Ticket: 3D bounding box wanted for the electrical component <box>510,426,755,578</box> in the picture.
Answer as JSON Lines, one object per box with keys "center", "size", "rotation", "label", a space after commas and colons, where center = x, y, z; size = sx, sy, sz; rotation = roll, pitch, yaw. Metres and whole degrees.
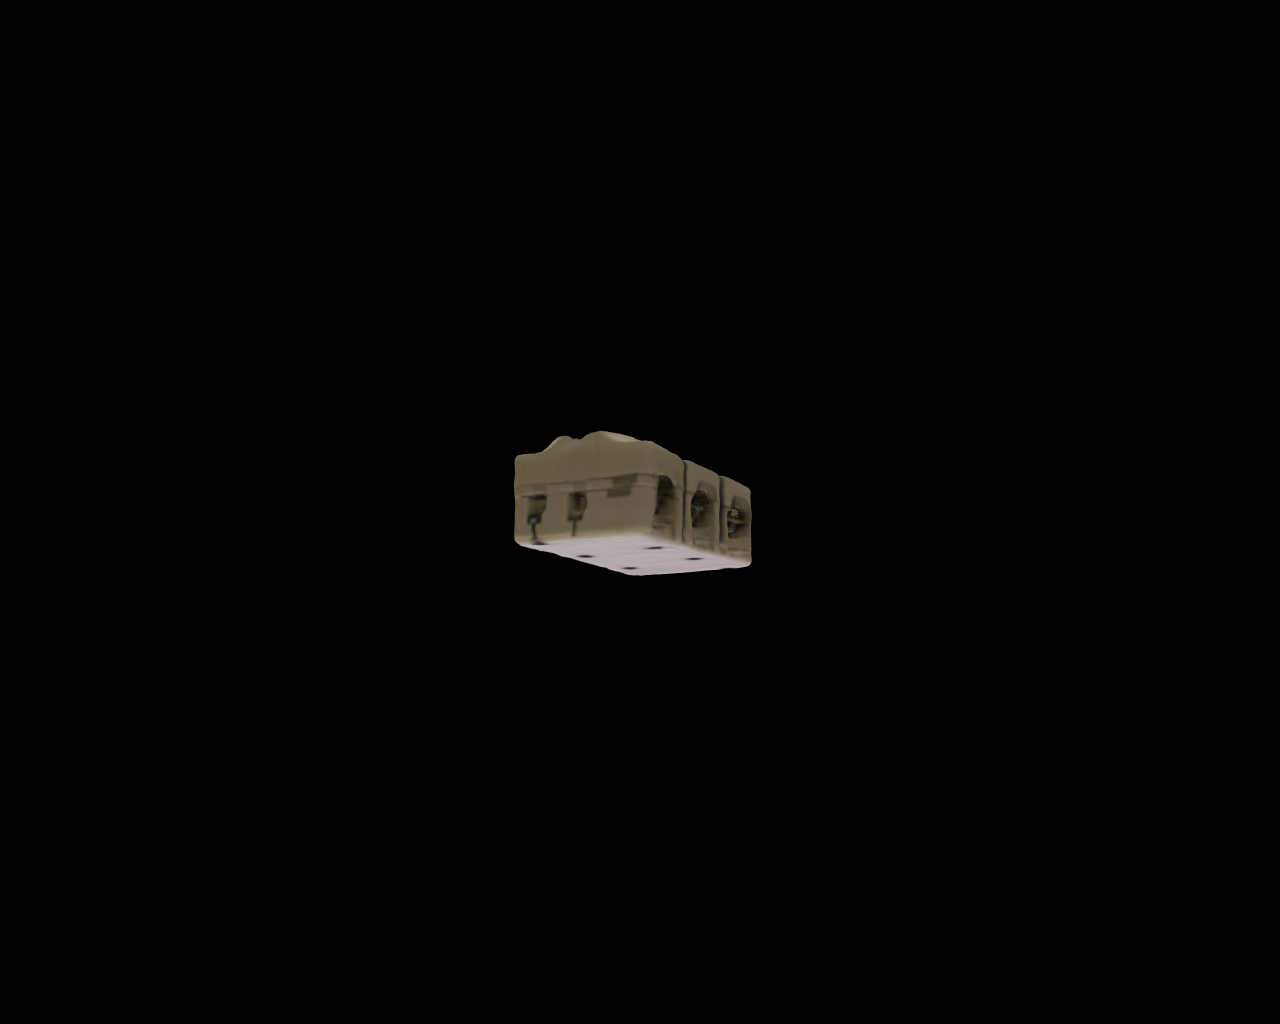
{"center": [0.001, -0.003, 0.650], "size": [0.089, 0.061, 0.150], "rotation": [-6, -13, 27], "label": "electrical component"}
